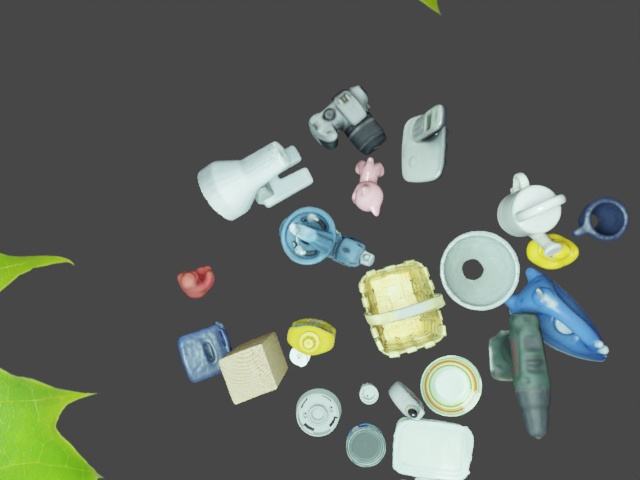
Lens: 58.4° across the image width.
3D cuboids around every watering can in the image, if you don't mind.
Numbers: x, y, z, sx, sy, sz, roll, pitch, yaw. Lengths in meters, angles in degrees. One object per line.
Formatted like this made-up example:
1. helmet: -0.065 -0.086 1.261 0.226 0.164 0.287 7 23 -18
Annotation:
1. watering can: 0.441 -0.055 1.168 0.101 0.194 0.173 -43 87 0

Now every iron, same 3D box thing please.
1. iron: 0.515 0.174 1.183 0.258 0.141 0.119 40 90 3

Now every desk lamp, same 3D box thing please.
1. desk lamp: -0.129 -0.130 1.179 0.203 0.213 0.118 -30 87 1

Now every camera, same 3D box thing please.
1. camera: 0.067 -0.244 1.233 0.143 0.101 0.137 -39 87 0

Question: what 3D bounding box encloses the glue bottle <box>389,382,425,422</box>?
1. glue bottle: 0.183 0.339 1.172 0.078 0.173 0.037 38 90 3

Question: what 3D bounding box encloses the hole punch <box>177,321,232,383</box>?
1. hole punch: -0.243 0.239 1.230 0.101 0.091 0.109 -20 87 1

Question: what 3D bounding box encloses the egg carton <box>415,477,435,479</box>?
1. egg carton: 0.215 0.577 1.214 0.107 0.069 0.150 -19 87 1

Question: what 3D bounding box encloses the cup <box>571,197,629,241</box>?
1. cup: 0.576 -0.035 1.212 0.117 0.095 0.092 -26 87 1

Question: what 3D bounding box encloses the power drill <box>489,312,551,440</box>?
1. power drill: 0.403 0.257 1.150 0.075 0.208 0.230 -4 88 2

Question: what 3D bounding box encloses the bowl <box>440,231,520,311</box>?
1. bowl: 0.335 0.065 1.226 0.167 0.075 0.167 0 88 2

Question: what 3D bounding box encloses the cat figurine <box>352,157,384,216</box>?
1. cat figurine: 0.104 -0.114 1.219 0.067 0.118 0.128 5 88 2

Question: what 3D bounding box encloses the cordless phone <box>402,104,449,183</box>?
1. cordless phone: 0.224 -0.198 1.185 0.094 0.185 0.148 0 88 2

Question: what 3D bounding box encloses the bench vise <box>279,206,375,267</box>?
1. bench vise: 0.012 -0.008 1.167 0.207 0.220 0.121 3 88 2

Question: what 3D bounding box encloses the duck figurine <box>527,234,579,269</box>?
1. duck figurine: 0.503 0.024 1.217 0.104 0.086 0.077 3 88 2

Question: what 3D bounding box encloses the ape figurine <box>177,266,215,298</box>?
1. ape figurine: -0.273 0.089 1.236 0.078 0.092 0.076 18 88 3
